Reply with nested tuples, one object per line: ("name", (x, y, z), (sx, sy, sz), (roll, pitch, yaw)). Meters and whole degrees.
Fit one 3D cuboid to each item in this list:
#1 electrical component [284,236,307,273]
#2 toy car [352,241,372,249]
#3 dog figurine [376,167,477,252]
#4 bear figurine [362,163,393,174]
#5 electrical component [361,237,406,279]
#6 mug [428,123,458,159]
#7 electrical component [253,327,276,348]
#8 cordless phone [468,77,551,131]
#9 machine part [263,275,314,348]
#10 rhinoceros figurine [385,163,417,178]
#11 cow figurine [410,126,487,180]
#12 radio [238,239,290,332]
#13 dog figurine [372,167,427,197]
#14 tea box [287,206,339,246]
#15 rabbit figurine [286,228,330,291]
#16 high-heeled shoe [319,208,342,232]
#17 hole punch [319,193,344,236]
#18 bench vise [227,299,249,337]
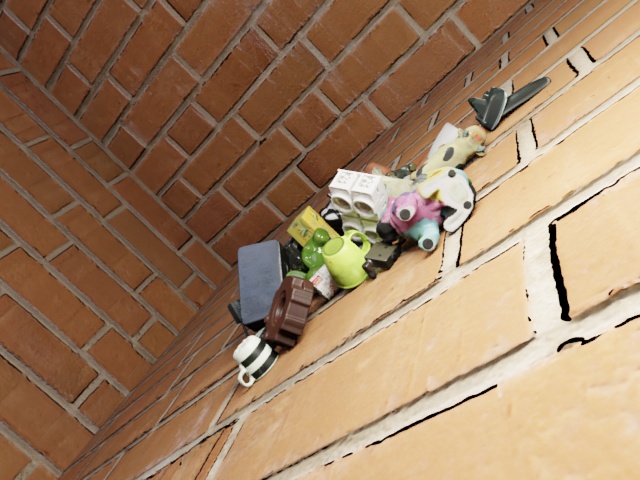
("electrical component", (-0.051, 0.057, 1.567), (0.058, 0.134, 0.115), (-43, 7, 20))
("toy car", (0.097, 0.013, 1.359), (0.073, 0.056, 0.202), (-37, 11, 8))
("dog figurine", (0.199, -0.064, 1.068), (0.191, 0.108, 0.219), (-43, 8, 3))
("bear figurine", (0.162, -0.126, 1.607), (0.120, 0.132, 0.195), (30, 106, 47))
("electrical component", (0.133, 0.035, 1.139), (0.078, 0.045, 0.102), (4, 45, 39))
("mug", (0.329, -0.243, 1.408), (0.107, 0.081, 0.110), (-53, 11, 12))
("electrical component", (-0.145, 0.261, 1.335), (0.075, 0.047, 0.119), (-42, 10, 21))
("cordless phone", (0.474, -0.358, 1.344), (0.184, 0.088, 0.147), (-30, 12, 17))
("machine part", (-0.075, 0.164, 1.243), (0.179, 0.056, 0.179), (-57, 20, 34))
("rhinoceros figurine", (0.185, -0.157, 1.477), (0.190, 0.073, 0.112), (-22, 18, -12))
("cow figurine", (0.307, -0.192, 1.255), (0.195, 0.085, 0.127), (-43, 5, 5))
("radio", (-0.146, 0.118, 1.439), (0.131, 0.073, 0.229), (-16, 61, 15))
("dog figurine", (0.216, -0.087, 1.240), (0.191, 0.172, 0.121), (14, 88, 40))
("tea box", (-0.003, -0.005, 1.520), (0.068, 0.169, 0.098), (-41, 11, 23))
("rabbit figurine", (-0.011, 0.072, 1.394), (0.159, 0.121, 0.170), (-35, 26, 19))
("high-heeled shoe", (0.091, -0.085, 1.542), (0.145, 0.086, 0.249), (-48, 37, 0))
("hole punch", (0.059, -0.068, 1.684), (0.115, 0.142, 0.092), (-57, 3, 17))
("bench vise", (-0.149, 0.169, 1.596), (0.240, 0.129, 0.223), (-23, -21, -50))
